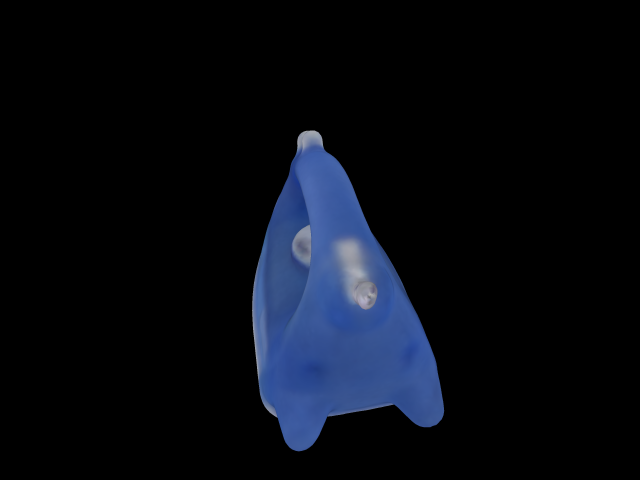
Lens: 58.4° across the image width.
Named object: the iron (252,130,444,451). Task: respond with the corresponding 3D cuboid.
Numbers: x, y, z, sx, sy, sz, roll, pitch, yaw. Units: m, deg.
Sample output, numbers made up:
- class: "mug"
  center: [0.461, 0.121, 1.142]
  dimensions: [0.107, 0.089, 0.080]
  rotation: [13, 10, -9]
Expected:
- class: "iron"
  center: [0.004, 0.001, 0.400]
  dimensions: [0.119, 0.141, 0.258]
  rotation: [-8, 43, -8]
